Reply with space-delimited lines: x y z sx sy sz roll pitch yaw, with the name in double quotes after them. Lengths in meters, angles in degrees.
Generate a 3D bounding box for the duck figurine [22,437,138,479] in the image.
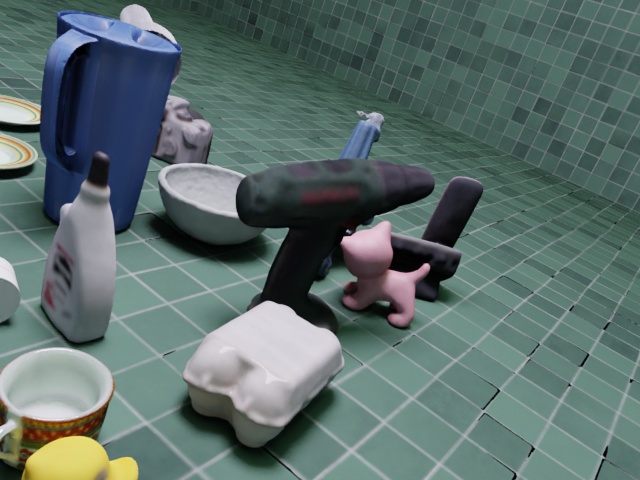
-0.154 0.152 0.327 0.105 0.086 0.077 5 27 -33 "duck figurine"

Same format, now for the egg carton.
-0.047 0.115 0.520 0.107 0.069 0.151 28 24 18 "egg carton"

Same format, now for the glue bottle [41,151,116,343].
-0.208 0.002 0.507 0.078 0.173 0.037 33 26 29 "glue bottle"

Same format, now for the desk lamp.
-0.341 -0.310 1.047 0.118 0.213 0.202 5 27 -32 "desk lamp"

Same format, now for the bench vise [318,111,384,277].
0.039 -0.065 0.804 0.121 0.220 0.207 18 23 -4 "bench vise"

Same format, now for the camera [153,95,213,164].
-0.247 -0.203 1.030 0.143 0.101 0.137 25 23 11 "camera"

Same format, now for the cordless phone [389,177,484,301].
0.145 -0.018 0.832 0.148 0.185 0.094 13 24 -16 "cordless phone"

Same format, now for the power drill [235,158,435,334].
0.006 0.002 0.638 0.230 0.208 0.075 4 28 -34 "power drill"

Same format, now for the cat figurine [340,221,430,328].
0.079 0.036 0.741 0.128 0.118 0.067 19 23 -2 "cat figurine"

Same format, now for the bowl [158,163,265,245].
-0.142 -0.040 0.784 0.167 0.075 0.167 17 23 -7 "bowl"
